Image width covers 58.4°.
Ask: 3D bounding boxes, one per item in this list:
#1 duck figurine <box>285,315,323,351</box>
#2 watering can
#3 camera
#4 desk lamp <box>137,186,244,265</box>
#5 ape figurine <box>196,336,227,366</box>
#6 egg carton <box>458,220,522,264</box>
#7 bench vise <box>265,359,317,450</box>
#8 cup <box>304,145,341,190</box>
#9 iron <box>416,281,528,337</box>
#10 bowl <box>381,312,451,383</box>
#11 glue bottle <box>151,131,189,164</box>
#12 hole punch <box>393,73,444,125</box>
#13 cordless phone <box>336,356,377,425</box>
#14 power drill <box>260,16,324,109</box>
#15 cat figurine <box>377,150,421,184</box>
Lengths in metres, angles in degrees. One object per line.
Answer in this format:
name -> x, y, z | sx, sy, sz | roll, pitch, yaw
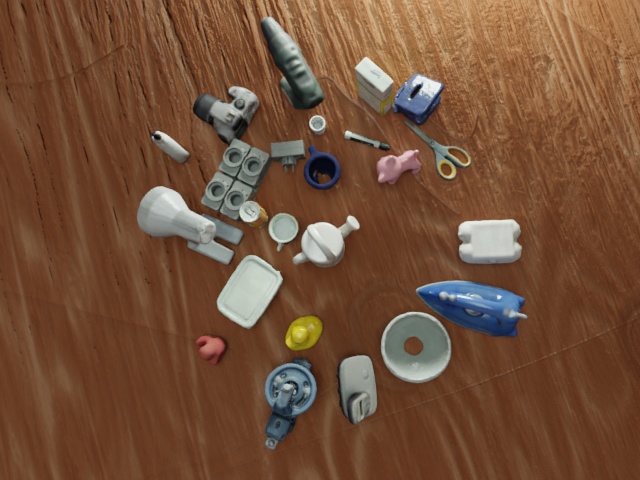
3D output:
duck figurine -> -0.042, 0.229, 1.402 | 0.104, 0.086, 0.077 | -38, 82, -1
watering can -> 0.011, 0.003, 1.369 | 0.101, 0.194, 0.173 | 35, 87, 7
camera -> -0.249, -0.338, 1.472 | 0.136, 0.101, 0.143 | 30, 86, 7
desk lamp -> -0.310, -0.034, 1.384 | 0.203, 0.213, 0.118 | 23, 86, 6
ape figurine -> -0.272, 0.272, 1.409 | 0.076, 0.092, 0.078 | -18, 83, 2
egg carton -> 0.416, 0.005, 1.405 | 0.150, 0.069, 0.107 | -3, 83, 3
bench vise -> -0.071, 0.385, 1.318 | 0.121, 0.220, 0.207 | 2, 84, 4
cup -> 0.002, -0.176, 1.440 | 0.091, 0.095, 0.118 | -26, 82, 1
iron -> 0.358, 0.153, 1.356 | 0.258, 0.141, 0.119 | 14, 85, 5
bowl -> 0.229, 0.258, 1.386 | 0.167, 0.075, 0.167 | 0, 83, 4
glue bottle -> -0.386, -0.242, 1.433 | 0.078, 0.173, 0.037 | 36, 87, 7
hole punch -> 0.246, -0.360, 1.447 | 0.101, 0.091, 0.109 | 35, 87, 7
cordless phone -> 0.084, 0.349, 1.330 | 0.094, 0.185, 0.147 | -10, 83, 3
power drill -> -0.066, -0.413, 1.414 | 0.075, 0.208, 0.229 | -33, 82, 0
cat figurine -> 0.190, -0.186, 1.417 | 0.128, 0.118, 0.067 | -28, 82, 0
